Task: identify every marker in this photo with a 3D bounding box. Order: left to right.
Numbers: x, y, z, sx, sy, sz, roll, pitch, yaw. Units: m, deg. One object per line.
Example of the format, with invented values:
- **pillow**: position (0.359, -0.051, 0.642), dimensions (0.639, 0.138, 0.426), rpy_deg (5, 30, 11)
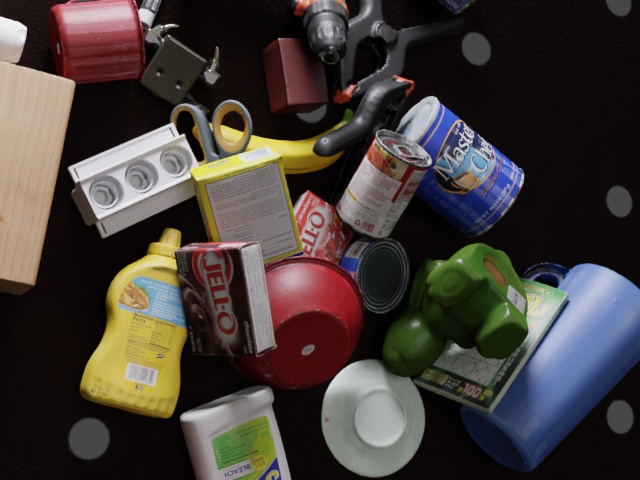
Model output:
- **marker**: position (-0.174, -0.288, 1.176), dimensions (0.020, 0.020, 0.121), rpy_deg (25, 72, -19)

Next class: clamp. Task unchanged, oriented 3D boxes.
- **clamp**: position (0.052, -0.114, 1.212), dimensions (0.039, 0.120, 0.171), rpy_deg (31, 60, 22)
- **clamp**: position (0.066, -0.251, 1.267), dimensions (0.164, 0.036, 0.209), rpy_deg (43, 64, -10)

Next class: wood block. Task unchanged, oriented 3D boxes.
- **wood block**: position (-0.308, -0.059, 1.040), dimensions (0.090, 0.091, 0.206), rpy_deg (13, 76, -22)

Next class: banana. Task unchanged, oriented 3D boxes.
- **banana**: position (-0.045, -0.105, 1.197), dimensions (0.197, 0.037, 0.069), rpy_deg (-7, 65, -26)

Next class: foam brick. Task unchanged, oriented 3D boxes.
- **foam brick**: position (-0.028, -0.185, 1.206), dimensions (0.052, 0.051, 0.078), rpy_deg (-6, 84, -26)

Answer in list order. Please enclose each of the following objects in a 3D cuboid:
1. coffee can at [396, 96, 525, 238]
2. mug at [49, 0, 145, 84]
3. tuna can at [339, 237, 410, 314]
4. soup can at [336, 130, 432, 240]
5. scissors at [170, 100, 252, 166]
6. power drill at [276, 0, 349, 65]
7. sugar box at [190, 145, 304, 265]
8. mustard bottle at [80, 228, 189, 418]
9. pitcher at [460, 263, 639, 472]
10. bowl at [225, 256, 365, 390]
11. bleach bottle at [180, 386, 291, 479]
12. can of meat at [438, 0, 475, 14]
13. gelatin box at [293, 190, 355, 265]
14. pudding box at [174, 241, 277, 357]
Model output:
- **coffee can**: position (0.152, -0.084, 1.242), dimensions (0.140, 0.103, 0.102), rpy_deg (37, 69, -15)
- **mug**: position (-0.235, -0.213, 1.106), dimensions (0.081, 0.093, 0.117), rpy_deg (-10, 55, -20)
- **tuna can**: position (0.061, 0.039, 1.203), dimensions (0.085, 0.034, 0.086), rpy_deg (-7, 100, -43)
- **soup can**: position (0.068, -0.059, 1.164), dimensions (0.068, 0.068, 0.102), rpy_deg (19, 117, -20)
- **scissors**: position (-0.091, -0.062, 1.151), dimensions (0.096, 0.016, 0.202), rpy_deg (-27, 97, 8)
- **power drill**: position (-0.057, -0.272, 1.167), dimensions (0.187, 0.057, 0.184), rpy_deg (17, 38, -20)
- **sugar box**: position (-0.069, -0.002, 1.120), dimensions (0.093, 0.048, 0.176), rpy_deg (-17, 116, -11)
- **mustard bottle**: position (-0.175, 0.080, 1.094), dimensions (0.096, 0.058, 0.191), rpy_deg (19, 75, -22)
- **pitcher**: position (0.270, 0.145, 1.255), dimensions (0.242, 0.149, 0.145), rpy_deg (-43, 115, -20)
- **bowl**: position (-0.020, 0.100, 1.120), dimensions (0.162, 0.055, 0.162), rpy_deg (-8, 117, -15)
- **bleach bottle**: position (-0.063, 0.286, 1.110), dimensions (0.102, 0.068, 0.251), rpy_deg (-18, 91, -22)
- **can of meat**: position (0.152, -0.331, 1.290), dimensions (0.084, 0.058, 0.102), rpy_deg (36, 36, -19)
- **gelatin box**: position (-0.008, 0.002, 1.197), dimensions (0.073, 0.030, 0.089), rpy_deg (33, 70, -16)
- **pudding box**: position (-0.095, 0.059, 1.067), dimensions (0.039, 0.090, 0.113), rpy_deg (-21, 104, -50)
